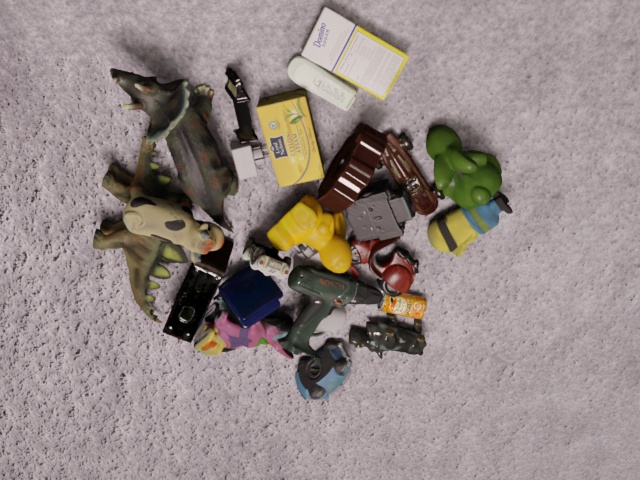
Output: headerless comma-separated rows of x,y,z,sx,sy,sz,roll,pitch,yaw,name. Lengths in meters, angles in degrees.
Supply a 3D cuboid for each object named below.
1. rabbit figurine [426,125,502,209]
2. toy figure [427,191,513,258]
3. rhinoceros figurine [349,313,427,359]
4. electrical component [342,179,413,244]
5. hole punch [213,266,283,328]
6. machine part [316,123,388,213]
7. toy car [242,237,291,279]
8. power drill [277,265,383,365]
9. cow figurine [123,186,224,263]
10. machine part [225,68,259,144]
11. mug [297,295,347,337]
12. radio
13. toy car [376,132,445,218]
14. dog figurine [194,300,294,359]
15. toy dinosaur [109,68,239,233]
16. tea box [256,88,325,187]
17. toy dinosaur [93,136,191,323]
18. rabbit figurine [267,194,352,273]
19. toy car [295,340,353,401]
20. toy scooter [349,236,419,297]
0.263,-0.143,1.053,0.121,0.159,0.170,-37,99,30,rabbit figurine
0.312,-0.040,1.140,0.180,0.082,0.089,-39,98,27,toy figure
0.165,0.237,1.310,0.190,0.073,0.112,7,131,-7,rhinoceros figurine
0.120,-0.059,1.103,0.134,0.058,0.114,-15,122,25,electrical component
-0.152,0.118,1.175,0.142,0.092,0.116,-34,82,-17,hole punch
0.056,-0.135,1.026,0.056,0.179,0.179,29,116,-12,machine part
-0.115,0.039,1.118,0.073,0.202,0.056,22,92,-19,toy car
0.014,0.167,1.184,0.232,0.086,0.207,27,94,-26,power drill
-0.276,-0.027,1.025,0.195,0.127,0.085,18,112,-20,cow figurine
-0.151,-0.251,1.020,0.039,0.084,0.138,-23,131,-18,machine part
0.004,0.187,1.270,0.107,0.081,0.109,6,115,-13,mug
-0.271,0.107,1.188,0.073,0.131,0.229,23,118,-12,radio
0.180,-0.129,1.103,0.089,0.053,0.202,-28,118,19,toy car
-0.166,0.226,1.278,0.219,0.108,0.191,30,115,-20,dog figurine
-0.232,-0.148,1.007,0.131,0.192,0.404,-16,118,11,toy dinosaur
-0.054,-0.198,1.049,0.098,0.068,0.169,-13,120,6,tea box
-0.371,-0.007,1.140,0.198,0.105,0.470,13,124,-12,toy dinosaur
-0.002,-0.003,1.114,0.173,0.162,0.122,44,111,1,rabbit figurine
0.022,0.331,1.351,0.161,0.109,0.102,-43,136,10,toy car
0.155,0.037,1.188,0.184,0.075,0.135,39,112,-16,toy scooter
